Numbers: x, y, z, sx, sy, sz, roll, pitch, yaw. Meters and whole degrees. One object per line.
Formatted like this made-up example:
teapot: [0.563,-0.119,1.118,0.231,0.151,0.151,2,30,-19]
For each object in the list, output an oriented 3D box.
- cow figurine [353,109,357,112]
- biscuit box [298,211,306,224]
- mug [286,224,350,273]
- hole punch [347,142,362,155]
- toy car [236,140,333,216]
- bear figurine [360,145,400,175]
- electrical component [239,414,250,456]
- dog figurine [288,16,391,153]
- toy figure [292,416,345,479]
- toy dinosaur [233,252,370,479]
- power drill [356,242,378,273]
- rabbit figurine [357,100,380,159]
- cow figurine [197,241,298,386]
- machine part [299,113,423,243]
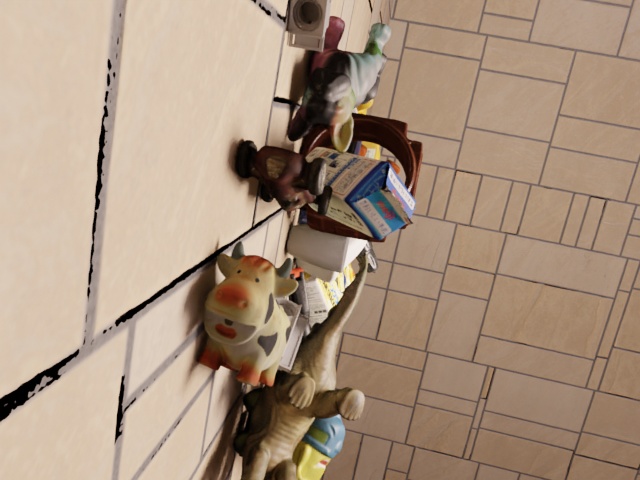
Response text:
cow figurine: [0.051,-0.270,1.117,0.167,0.068,0.098,98,0,-62]
biscuit box: [0.004,-0.066,1.115,0.203,0.063,0.059,-52,153,-79]
mug: [-0.002,-0.003,0.957,0.080,0.107,0.109,73,26,-80]
hole punch: [0.029,-0.166,1.038,0.115,0.092,0.142,99,2,-65]
toy car: [-0.035,-0.060,0.606,0.202,0.089,0.053,69,33,-82]
bear figurine: [0.083,-0.149,1.173,0.132,0.120,0.196,-59,-167,18]
electrical component: [-0.107,0.336,0.880,0.075,0.048,0.119,126,-21,-79]
dog figurine: [0.024,-0.215,0.805,0.191,0.109,0.219,96,12,-67]
toy figure: [-0.020,0.323,0.833,0.082,0.089,0.180,42,68,-34]
toy dinosaur: [-0.031,0.215,0.776,0.471,0.105,0.199,-54,-162,-11]
power drill: [0.070,-0.035,1.361,0.231,0.086,0.207,60,8,-12]
rabbit figurine: [0.076,-0.280,1.275,0.162,0.122,0.173,79,8,-52]
cow figurine: [-0.072,0.083,0.567,0.194,0.086,0.127,76,32,-72]
machine part: [0.064,-0.108,0.903,0.087,0.201,0.201,77,26,-72]
